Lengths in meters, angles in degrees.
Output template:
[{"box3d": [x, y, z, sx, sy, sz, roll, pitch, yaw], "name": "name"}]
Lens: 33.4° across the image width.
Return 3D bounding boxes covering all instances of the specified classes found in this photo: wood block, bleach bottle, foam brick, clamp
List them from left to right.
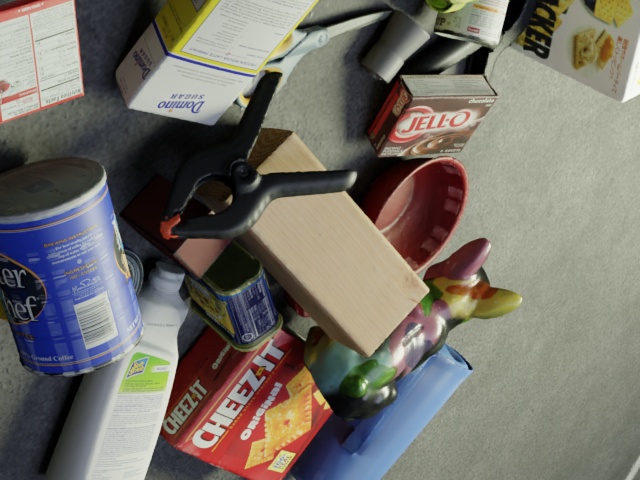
[{"box3d": [-0.179, 0.137, 1.020, 0.102, 0.068, 0.251, 3, 115, -52], "name": "bleach bottle"}, {"box3d": [-0.125, -0.012, 0.940, 0.051, 0.078, 0.053, -51, 146, -9], "name": "foam brick"}, {"box3d": [-0.067, -0.064, 0.895, 0.171, 0.120, 0.039, -27, 169, -16], "name": "clamp"}, {"box3d": [-0.007, 0.001, 0.995, 0.090, 0.090, 0.206, -47, 113, -11], "name": "wood block"}, {"box3d": [0.180, -0.215, 1.156, 0.210, 0.036, 0.164, -52, 147, 4], "name": "clamp"}]

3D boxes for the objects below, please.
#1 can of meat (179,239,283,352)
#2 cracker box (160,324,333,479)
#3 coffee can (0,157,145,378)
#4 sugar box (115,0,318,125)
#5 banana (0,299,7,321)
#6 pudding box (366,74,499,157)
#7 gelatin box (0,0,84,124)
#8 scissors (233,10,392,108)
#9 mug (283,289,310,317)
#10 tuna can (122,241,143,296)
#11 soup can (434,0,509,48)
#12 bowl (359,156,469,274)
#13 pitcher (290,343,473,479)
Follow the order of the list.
[{"box3d": [-0.089, 0.043, 1.010, 0.057, 0.102, 0.084, -36, 140, -21], "name": "can of meat"}, {"box3d": [-0.070, 0.172, 1.167, 0.164, 0.072, 0.213, -52, 145, -3], "name": "cracker box"}, {"box3d": [-0.201, 0.020, 0.826, 0.102, 0.103, 0.140, -28, 122, -32], "name": "coffee can"}, {"box3d": [-0.076, -0.167, 0.832, 0.093, 0.048, 0.176, 7, 141, -45], "name": "sugar box"}, {"box3d": [-0.298, 0.028, 0.812, 0.070, 0.037, 0.197, -48, 148, 23], "name": "banana"}, {"box3d": [0.116, -0.130, 1.110, 0.113, 0.039, 0.090, -8, 148, -30], "name": "pudding box"}, {"box3d": [-0.212, -0.136, 0.772, 0.073, 0.030, 0.089, -28, 138, -34], "name": "gelatin box"}, {"box3d": [-0.013, -0.170, 0.988, 0.201, 0.016, 0.096, -11, 128, -45], "name": "scissors"}, {"box3d": [-0.001, 0.028, 1.101, 0.117, 0.093, 0.081, -58, 151, -44], "name": "mug"}, {"box3d": [-0.198, 0.035, 0.933, 0.086, 0.034, 0.086, -30, 139, -30], "name": "tuna can"}, {"box3d": [0.157, -0.248, 1.055, 0.068, 0.069, 0.102, 2, 105, -50], "name": "soup can"}, {"box3d": [0.093, -0.032, 1.196, 0.161, 0.055, 0.162, -30, 139, -30], "name": "bowl"}, {"box3d": [0.065, 0.210, 1.308, 0.149, 0.145, 0.243, 30, 98, -40], "name": "pitcher"}]
